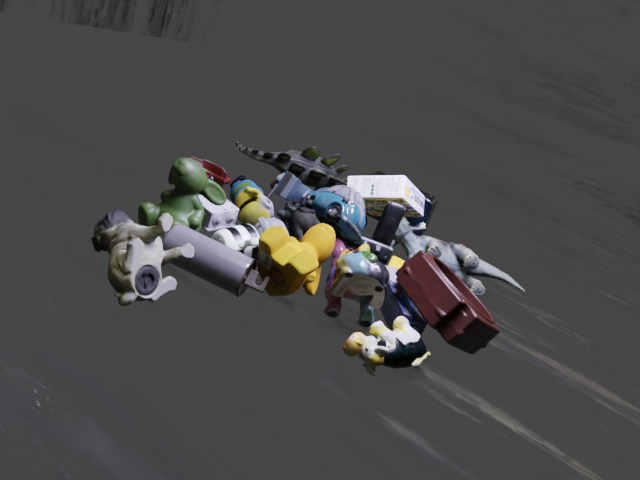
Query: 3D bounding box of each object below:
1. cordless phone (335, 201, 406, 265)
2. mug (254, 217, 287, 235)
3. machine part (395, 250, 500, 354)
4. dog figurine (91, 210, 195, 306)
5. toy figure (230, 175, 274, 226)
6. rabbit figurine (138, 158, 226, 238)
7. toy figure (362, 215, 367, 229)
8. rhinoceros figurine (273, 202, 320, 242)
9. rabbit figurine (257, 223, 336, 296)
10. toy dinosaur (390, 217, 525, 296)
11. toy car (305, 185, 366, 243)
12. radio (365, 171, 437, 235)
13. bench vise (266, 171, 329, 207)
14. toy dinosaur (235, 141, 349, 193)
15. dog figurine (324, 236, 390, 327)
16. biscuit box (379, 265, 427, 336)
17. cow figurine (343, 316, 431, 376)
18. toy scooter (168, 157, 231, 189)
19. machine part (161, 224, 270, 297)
[{"bbox_3d":[0.114,-0.020,1.272,0.147,0.184,0.089,20,27,-2],"label":"cordless phone"},{"bbox_3d":[-0.097,0.006,1.140,0.081,0.109,0.107,-23,45,-9],"label":"mug"},{"bbox_3d":[0.262,0.124,1.099,0.200,0.087,0.202,30,21,-48],"label":"machine part"},{"bbox_3d":[-0.340,0.031,0.921,0.191,0.121,0.172,2,36,31],"label":"dog figurine"},{"bbox_3d":[-0.172,-0.089,1.306,0.082,0.089,0.180,31,9,-41],"label":"toy figure"},{"bbox_3d":[-0.269,-0.086,1.107,0.121,0.170,0.159,35,27,28],"label":"rabbit figurine"},{"bbox_3d":[0.092,-0.085,1.551,0.058,0.064,0.155,3,29,-20],"label":"toy figure"},{"bbox_3d":[-0.058,-0.033,1.235,0.073,0.112,0.190,-28,7,-16],"label":"rhinoceros figurine"},{"bbox_3d":[-0.030,0.038,1.053,0.122,0.162,0.173,27,46,25],"label":"rabbit figurine"},{"bbox_3d":[0.325,0.043,1.415,0.405,0.131,0.192,23,23,-11],"label":"toy dinosaur"},{"bbox_3d":[0.049,-0.071,1.221,0.162,0.103,0.109,32,-14,45],"label":"toy car"},{"bbox_3d":[0.232,-0.111,1.642,0.230,0.131,0.073,26,25,13],"label":"radio"},{"bbox_3d":[-0.012,-0.093,1.427,0.224,0.128,0.240,24,0,31],"label":"bench vise"},{"bbox_3d":[-0.052,-0.201,1.507,0.471,0.105,0.199,6,-13,-35],"label":"toy dinosaur"},{"bbox_3d":[0.069,0.054,1.094,0.108,0.191,0.219,11,39,-7],"label":"dog figurine"},{"bbox_3d":[0.163,0.129,1.137,0.059,0.062,0.203,15,24,-17],"label":"biscuit box"},{"bbox_3d":[0.119,0.197,0.952,0.167,0.068,0.098,-4,40,-44],"label":"cow figurine"},{"bbox_3d":[-0.302,-0.163,1.378,0.135,0.075,0.184,21,18,-4],"label":"toy scooter"},{"bbox_3d":[-0.209,0.037,1.007,0.243,0.079,0.079,25,23,8],"label":"machine part"}]
